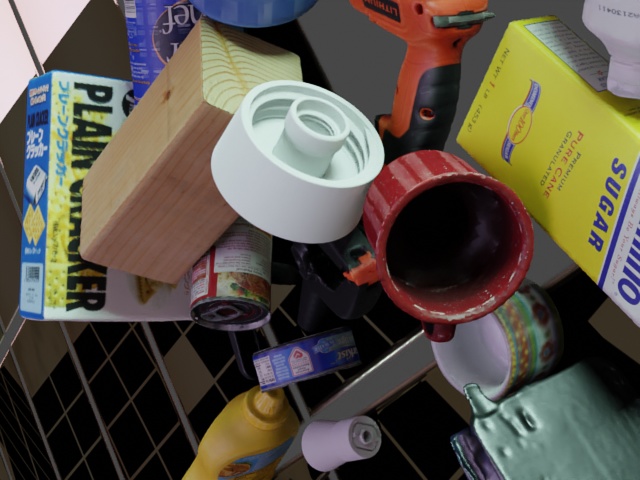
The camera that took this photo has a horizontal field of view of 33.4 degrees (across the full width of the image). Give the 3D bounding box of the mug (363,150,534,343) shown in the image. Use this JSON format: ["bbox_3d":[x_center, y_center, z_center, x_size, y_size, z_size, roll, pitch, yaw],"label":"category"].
[{"bbox_3d":[0.072,0.004,0.649,0.081,0.093,0.117,-113,19,-69],"label":"mug"}]

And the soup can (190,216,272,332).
[{"bbox_3d":[-0.074,0.018,0.905,0.069,0.068,0.102,-43,41,53],"label":"soup can"}]

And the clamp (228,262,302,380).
[{"bbox_3d":[-0.075,0.030,0.983,0.172,0.039,0.120,53,124,32],"label":"clamp"}]

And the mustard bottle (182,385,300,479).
[{"bbox_3d":[-0.069,0.190,0.981,0.058,0.096,0.192,56,142,26],"label":"mustard bottle"}]

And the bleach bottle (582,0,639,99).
[{"bbox_3d":[0.163,-0.196,0.526,0.103,0.067,0.251,30,128,48],"label":"bleach bottle"}]

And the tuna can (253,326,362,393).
[{"bbox_3d":[-0.011,0.097,0.870,0.086,0.085,0.034,-26,79,56],"label":"tuna can"}]

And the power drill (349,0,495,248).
[{"bbox_3d":[0.047,-0.092,0.741,0.185,0.057,0.188,33,130,45],"label":"power drill"}]

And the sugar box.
[{"bbox_3d":[0.159,-0.039,0.605,0.176,0.048,0.093,52,140,32],"label":"sugar box"}]

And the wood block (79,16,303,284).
[{"bbox_3d":[-0.105,-0.063,0.838,0.206,0.090,0.091,-44,40,40],"label":"wood block"}]

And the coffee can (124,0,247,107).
[{"bbox_3d":[-0.112,-0.181,0.895,0.103,0.102,0.140,18,116,52],"label":"coffee can"}]

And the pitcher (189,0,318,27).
[{"bbox_3d":[-0.040,-0.275,0.720,0.145,0.149,0.243,53,154,32],"label":"pitcher"}]

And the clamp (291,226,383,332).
[{"bbox_3d":[-0.005,0.001,0.809,0.164,0.036,0.210,67,164,-7],"label":"clamp"}]
